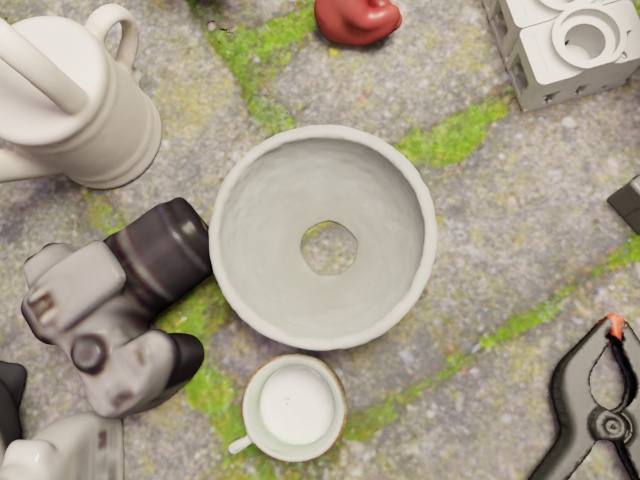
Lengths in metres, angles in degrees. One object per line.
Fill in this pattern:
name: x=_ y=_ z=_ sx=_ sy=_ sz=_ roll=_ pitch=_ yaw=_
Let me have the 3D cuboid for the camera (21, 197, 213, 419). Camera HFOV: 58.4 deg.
camera: x=-0.136 y=0.040 z=0.434 sx=0.137 sy=0.101 sz=0.143 roll=-37 pitch=78 yaw=-3

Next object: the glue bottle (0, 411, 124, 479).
glue bottle: x=-0.182 y=0.159 z=0.377 sx=0.037 sy=0.173 sz=0.078 roll=-4 pitch=78 yaw=5

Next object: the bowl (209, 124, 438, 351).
bowl: x=0.004 y=0.002 z=0.442 sx=0.167 sy=0.075 sz=0.167 roll=-1 pitch=79 yaw=5

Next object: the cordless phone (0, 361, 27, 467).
cordless phone: x=-0.309 y=0.123 z=0.389 sx=0.147 sy=0.185 sz=0.094 roll=3 pitch=79 yaw=6

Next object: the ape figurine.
ape figurine: x=0.029 y=-0.209 z=0.472 sx=0.076 sy=0.092 sz=0.078 roll=-14 pitch=78 yaw=2

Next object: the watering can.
watering can: x=-0.201 y=-0.104 z=0.420 sx=0.100 sy=0.194 sz=0.173 roll=14 pitch=81 yaw=8
